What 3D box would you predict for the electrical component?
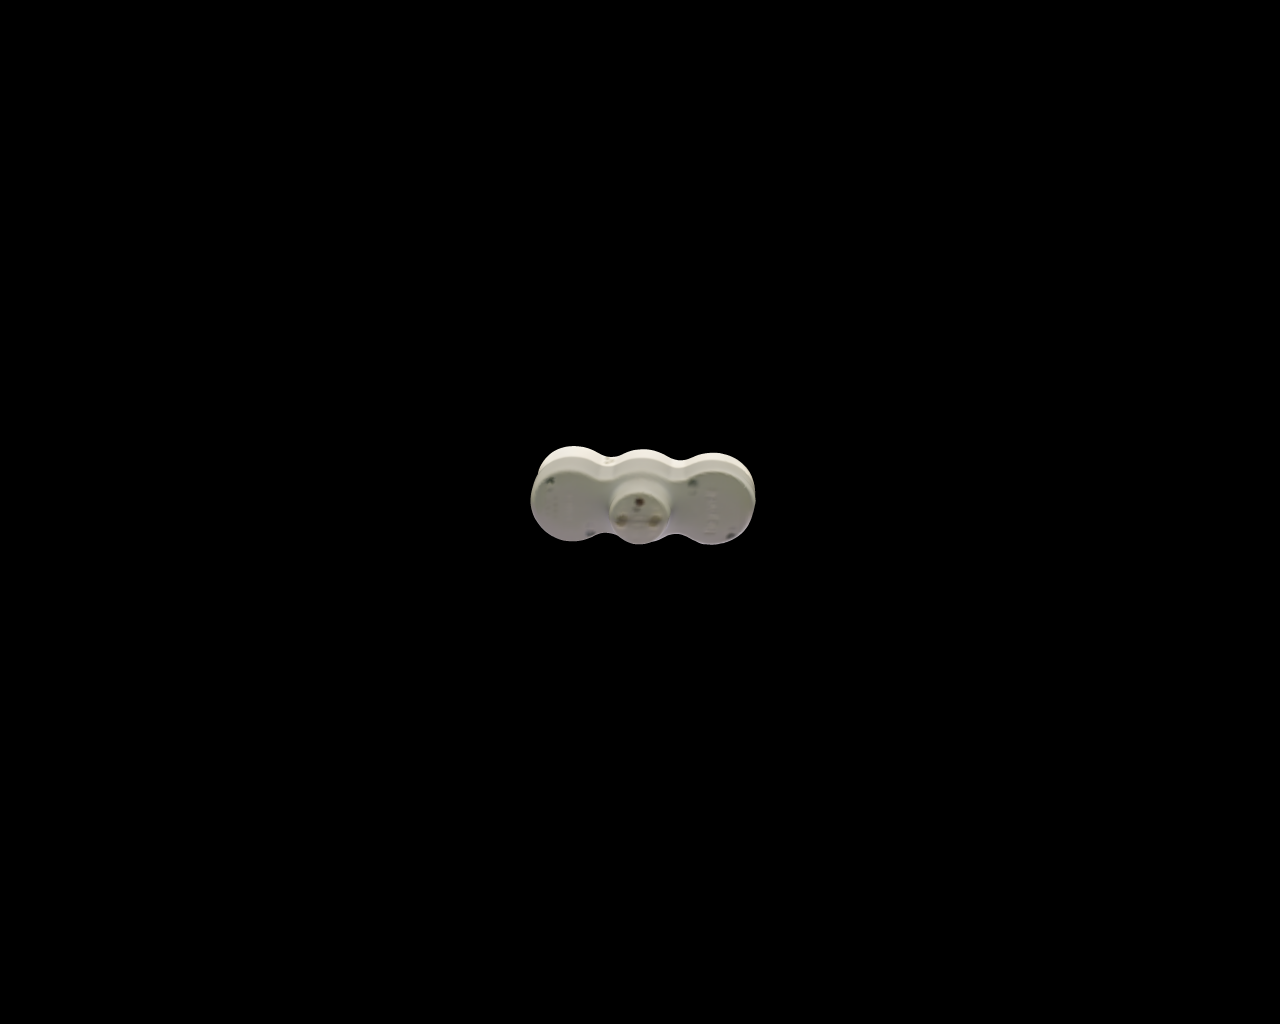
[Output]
[{"bbox_3d":[0.001,-0.003,0.650,0.138,0.052,0.074,2,24,5],"label":"electrical component"}]
